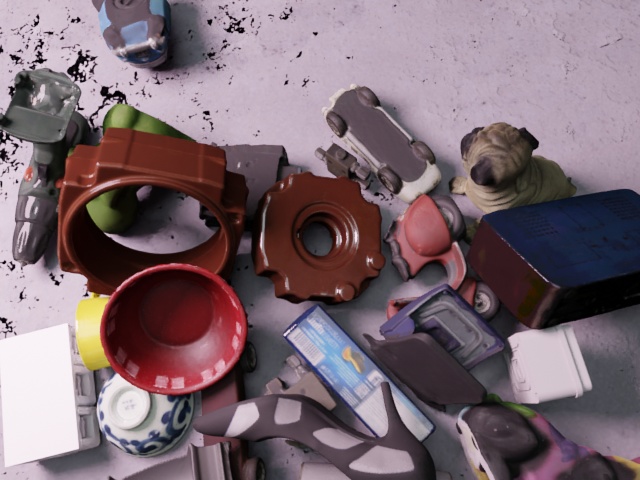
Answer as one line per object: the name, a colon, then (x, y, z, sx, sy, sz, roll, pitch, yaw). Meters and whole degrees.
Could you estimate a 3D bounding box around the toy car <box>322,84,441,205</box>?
toy car: (0.084, -0.137, 0.748, 0.073, 0.056, 0.202, -40, 72, -2)

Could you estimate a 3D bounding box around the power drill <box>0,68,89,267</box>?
power drill: (-0.356, -0.101, 0.698, 0.086, 0.207, 0.232, 11, 62, -11)

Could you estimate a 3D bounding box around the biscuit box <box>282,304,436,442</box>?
biscuit box: (0.044, 0.169, 0.648, 0.059, 0.062, 0.203, -43, 74, -8)

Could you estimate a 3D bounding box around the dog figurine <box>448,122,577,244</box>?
dog figurine: (0.248, -0.079, 0.646, 0.172, 0.190, 0.121, -21, 72, -4)

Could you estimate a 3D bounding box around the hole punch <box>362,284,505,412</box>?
hole punch: (0.136, 0.124, 0.623, 0.142, 0.116, 0.092, 42, 56, -11)

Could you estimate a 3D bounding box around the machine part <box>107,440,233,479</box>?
machine part: (-0.162, 0.272, 0.590, 0.139, 0.039, 0.084, -11, 71, -2)

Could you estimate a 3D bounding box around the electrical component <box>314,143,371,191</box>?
electrical component: (0.030, -0.104, 0.736, 0.094, 0.063, 0.021, 38, 79, 15)

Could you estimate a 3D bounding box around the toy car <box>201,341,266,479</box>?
toy car: (-0.114, 0.217, 0.650, 0.089, 0.053, 0.202, -12, 69, 8)

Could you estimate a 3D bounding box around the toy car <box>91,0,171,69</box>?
toy car: (-0.267, -0.314, 0.805, 0.109, 0.102, 0.162, -19, 62, -5)

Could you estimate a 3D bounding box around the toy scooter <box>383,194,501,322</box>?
toy scooter: (0.133, 0.037, 0.680, 0.135, 0.075, 0.184, -21, 76, 1)

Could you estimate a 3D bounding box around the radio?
radio: (0.301, 0.016, 0.615, 0.230, 0.073, 0.131, -11, 44, -18)

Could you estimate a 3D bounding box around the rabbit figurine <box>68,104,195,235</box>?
rabbit figurine: (-0.257, -0.085, 0.721, 0.121, 0.159, 0.170, 21, 90, 1)

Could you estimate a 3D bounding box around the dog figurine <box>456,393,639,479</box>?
dog figurine: (0.281, 0.246, 0.586, 0.219, 0.108, 0.191, -14, 69, -5)

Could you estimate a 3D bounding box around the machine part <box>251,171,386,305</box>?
machine part: (-0.001, -0.002, 0.679, 0.179, 0.056, 0.179, 4, 78, -17)

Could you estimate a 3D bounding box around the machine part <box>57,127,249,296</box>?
machine part: (-0.196, -0.019, 0.636, 0.201, 0.201, 0.087, 9, 37, -18)

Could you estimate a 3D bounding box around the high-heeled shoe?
high-heeled shoe: (-0.007, 0.233, 0.567, 0.249, 0.086, 0.145, -10, 70, 4)

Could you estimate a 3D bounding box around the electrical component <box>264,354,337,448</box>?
electrical component: (-0.026, 0.202, 0.653, 0.078, 0.045, 0.102, -41, 74, -18)

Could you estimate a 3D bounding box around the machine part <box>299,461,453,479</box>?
machine part: (0.061, 0.292, 0.599, 0.243, 0.079, 0.079, 3, 73, 5)

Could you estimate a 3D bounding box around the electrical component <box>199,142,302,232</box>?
electrical component: (-0.091, -0.072, 0.739, 0.134, 0.058, 0.115, 3, 74, 6)
